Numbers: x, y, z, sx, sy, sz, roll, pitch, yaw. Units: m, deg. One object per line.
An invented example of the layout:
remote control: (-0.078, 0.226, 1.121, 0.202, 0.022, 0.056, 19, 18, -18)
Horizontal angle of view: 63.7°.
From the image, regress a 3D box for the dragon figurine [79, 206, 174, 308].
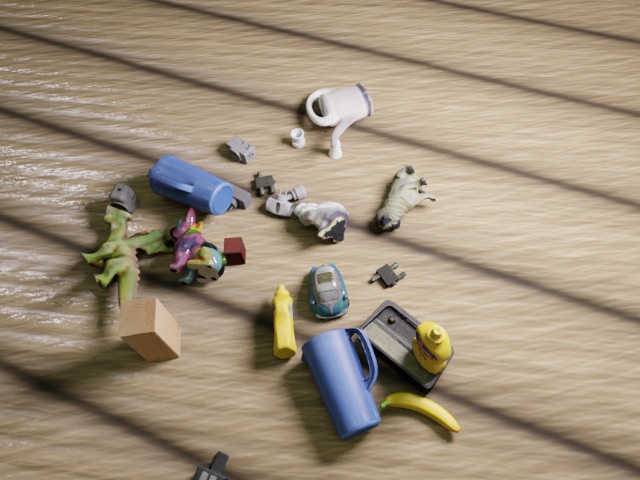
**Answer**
dragon figurine: (-0.543, 0.051, 1.503, 0.245, 0.119, 0.415, -33, 63, -24)

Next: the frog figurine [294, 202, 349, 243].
frog figurine: (0.005, -0.077, 1.536, 0.138, 0.120, 0.162, -9, 42, -40)

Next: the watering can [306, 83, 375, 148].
watering can: (0.079, -0.426, 1.730, 0.225, 0.101, 0.355, -17, 45, -6)
